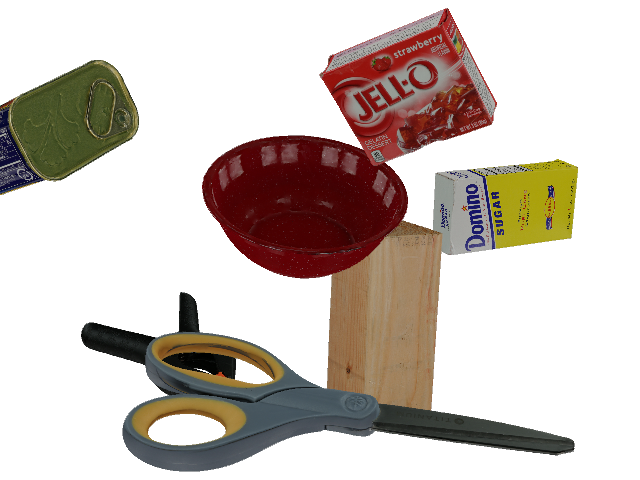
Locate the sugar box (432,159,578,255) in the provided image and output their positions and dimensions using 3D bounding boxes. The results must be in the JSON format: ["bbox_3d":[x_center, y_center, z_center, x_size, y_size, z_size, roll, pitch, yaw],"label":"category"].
[{"bbox_3d":[0.218,-0.040,1.257,0.176,0.093,0.048,-9,20,-26],"label":"sugar box"}]

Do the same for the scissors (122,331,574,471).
[{"bbox_3d":[0.001,0.085,0.469,0.202,0.016,0.096,16,34,22],"label":"scissors"}]

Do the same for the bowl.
[{"bbox_3d":[-0.013,-0.019,0.848,0.162,0.055,0.162,3,36,-3],"label":"bowl"}]

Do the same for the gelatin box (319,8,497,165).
[{"bbox_3d":[0.055,-0.094,0.671,0.089,0.073,0.030,-18,29,29],"label":"gelatin box"}]

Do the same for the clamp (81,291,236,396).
[{"bbox_3d":[-0.126,0.099,0.988,0.172,0.039,0.120,27,42,35],"label":"clamp"}]

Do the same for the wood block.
[{"bbox_3d":[0.068,0.087,1.171,0.090,0.206,0.091,-3,13,-28],"label":"wood block"}]

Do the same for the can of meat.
[{"bbox_3d":[-0.185,-0.071,0.704,0.084,0.057,0.101,-13,19,38],"label":"can of meat"}]
